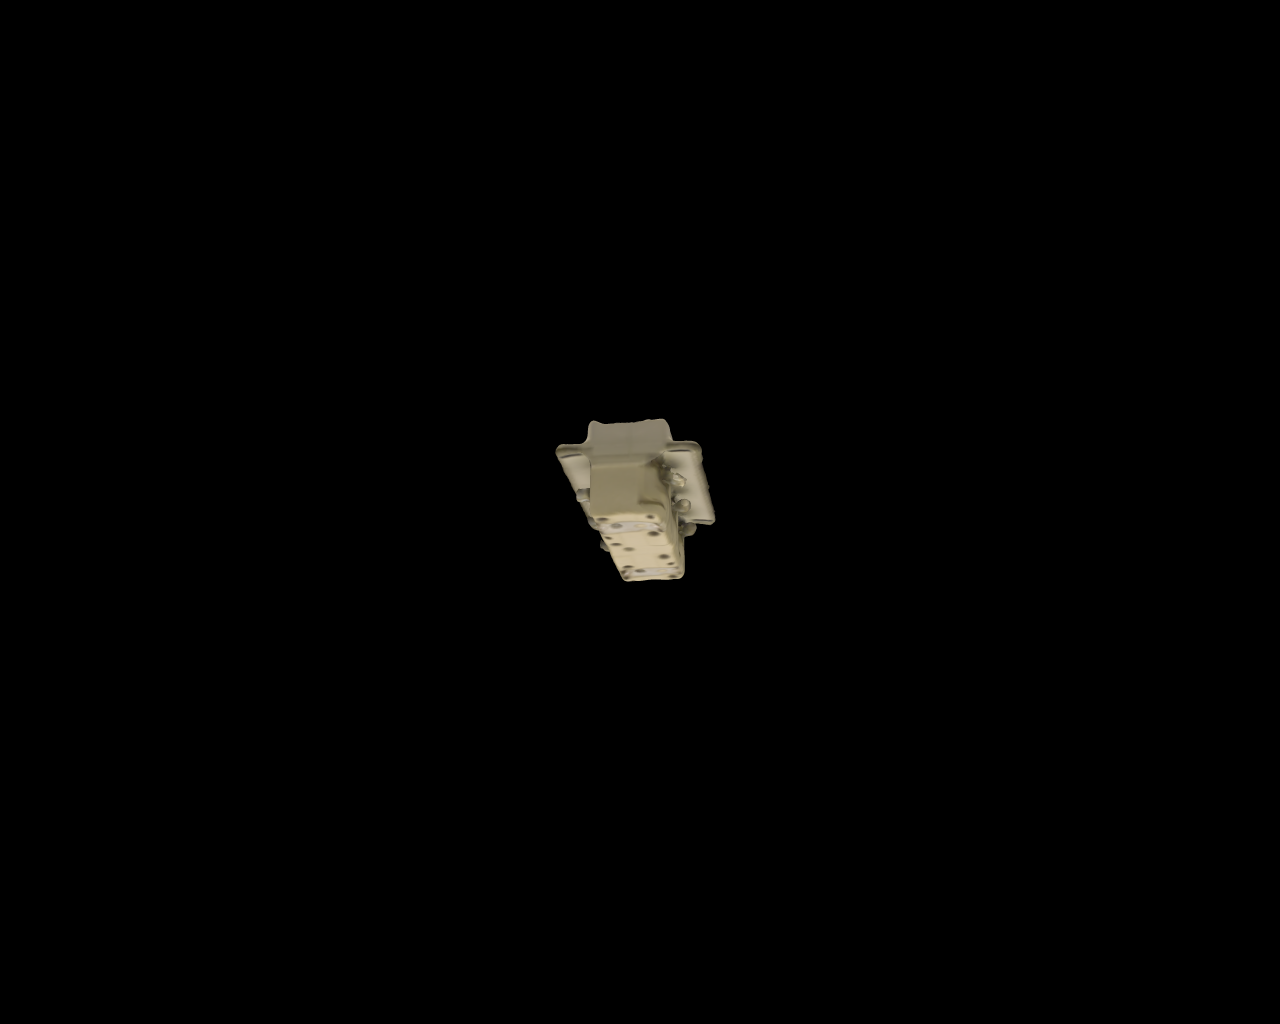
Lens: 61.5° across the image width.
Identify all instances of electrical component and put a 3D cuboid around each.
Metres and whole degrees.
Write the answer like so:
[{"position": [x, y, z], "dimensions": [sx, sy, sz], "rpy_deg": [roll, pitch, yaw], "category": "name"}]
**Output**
[{"position": [0.001, -0.003, 0.650], "dimensions": [0.079, 0.063, 0.121], "rpy_deg": [-3, -22, 7], "category": "electrical component"}]
